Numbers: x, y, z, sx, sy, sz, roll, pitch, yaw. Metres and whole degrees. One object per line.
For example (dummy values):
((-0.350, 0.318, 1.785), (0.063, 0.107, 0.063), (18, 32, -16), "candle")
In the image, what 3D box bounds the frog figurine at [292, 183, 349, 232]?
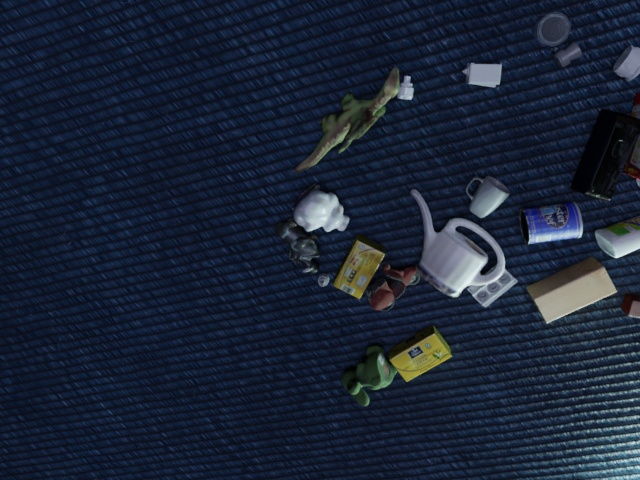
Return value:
((0.005, -0.076, 1.509), (0.160, 0.122, 0.137), (43, 88, 6), "frog figurine")

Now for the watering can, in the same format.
((0.360, 0.023, 1.501), (0.349, 0.105, 0.221), (37, 108, 10), "watering can")

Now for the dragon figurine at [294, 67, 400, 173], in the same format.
((0.068, -0.295, 1.378), (0.121, 0.246, 0.406), (41, 105, -11), "dragon figurine")
